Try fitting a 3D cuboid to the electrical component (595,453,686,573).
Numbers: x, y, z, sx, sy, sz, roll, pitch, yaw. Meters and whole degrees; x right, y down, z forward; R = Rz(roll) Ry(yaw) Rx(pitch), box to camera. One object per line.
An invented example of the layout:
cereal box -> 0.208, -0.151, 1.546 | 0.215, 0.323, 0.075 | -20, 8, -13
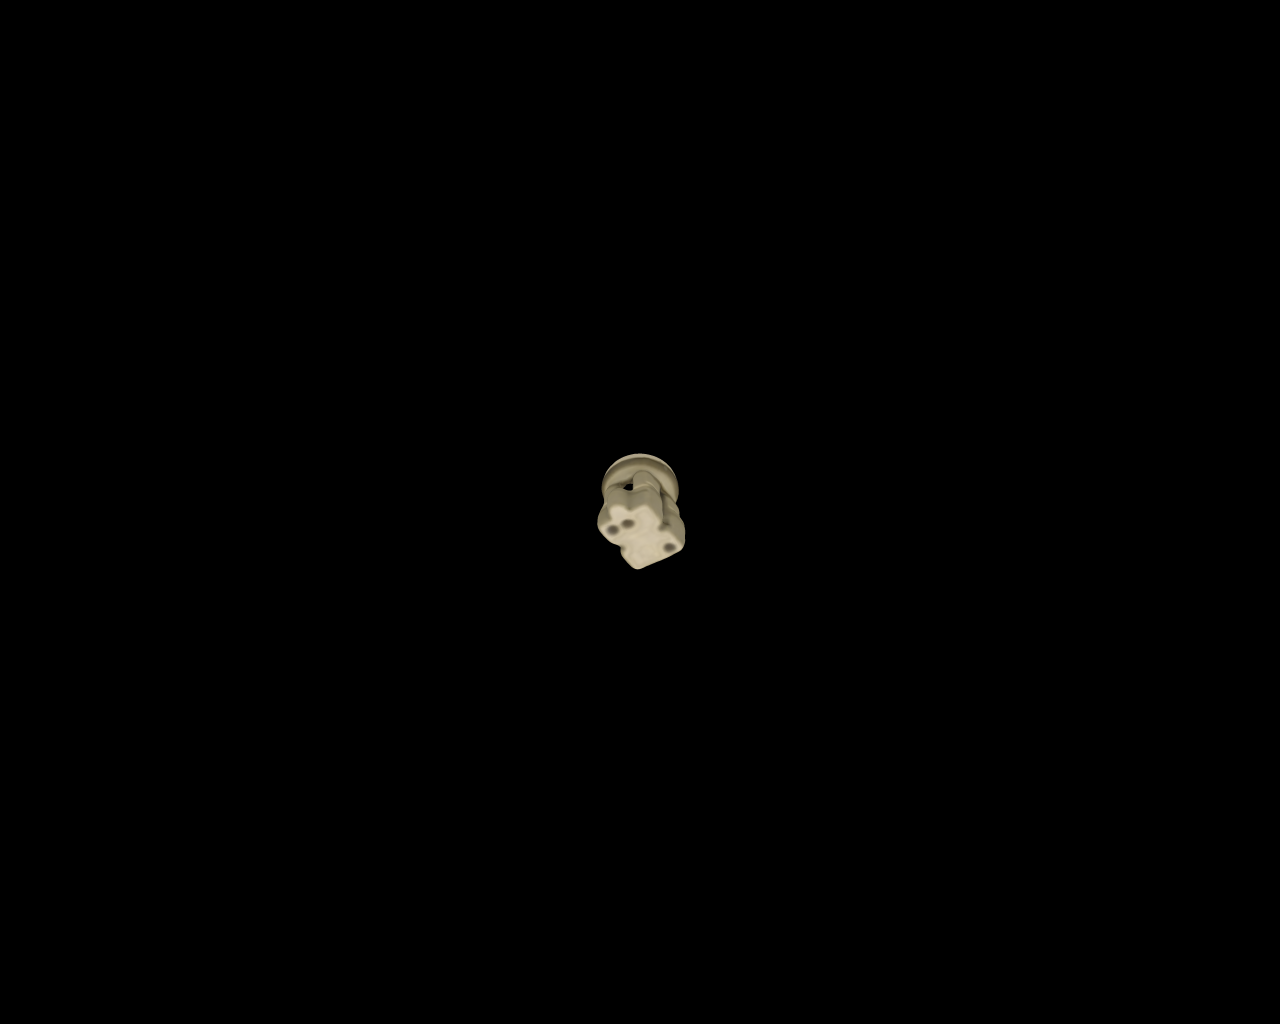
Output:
electrical component -> 0.001, -0.003, 0.650 | 0.048, 0.055, 0.066 | -25, -54, 20
